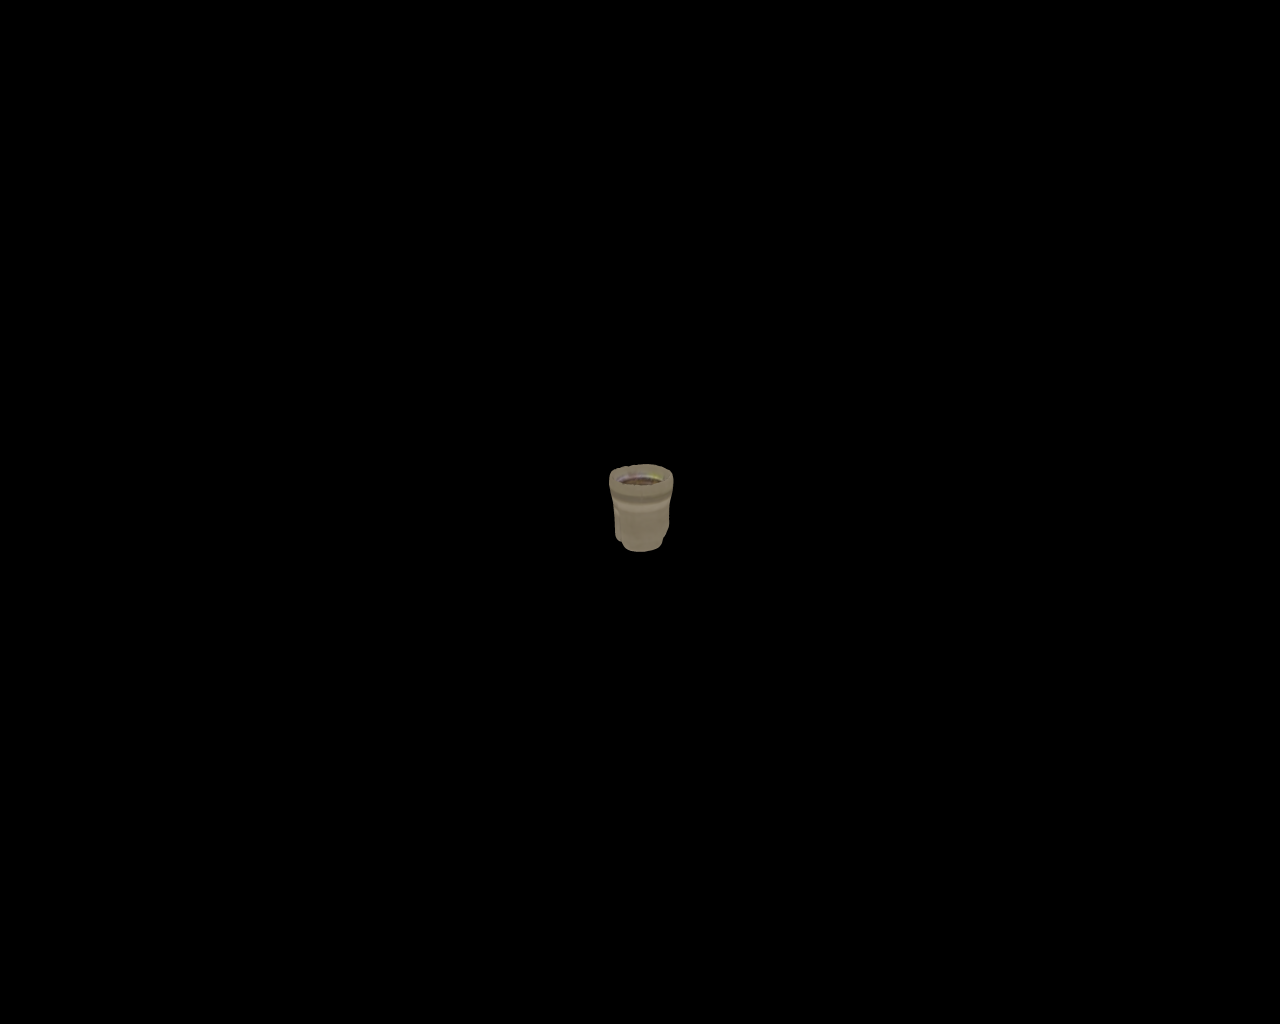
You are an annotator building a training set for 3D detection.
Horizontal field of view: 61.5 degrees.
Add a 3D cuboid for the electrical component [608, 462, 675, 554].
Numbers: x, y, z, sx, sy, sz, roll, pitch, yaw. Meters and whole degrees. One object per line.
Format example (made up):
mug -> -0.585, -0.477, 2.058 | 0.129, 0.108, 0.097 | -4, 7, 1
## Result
electrical component -> 0.001, -0.003, 0.650 | 0.040, 0.046, 0.040 | 0, 23, 0
